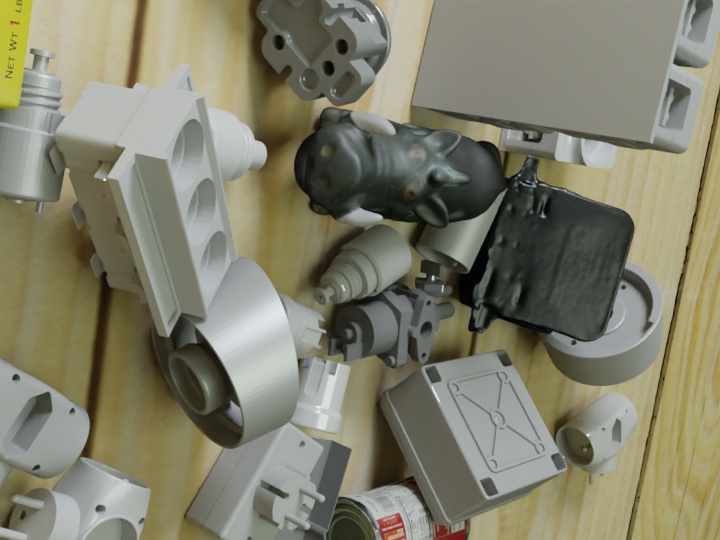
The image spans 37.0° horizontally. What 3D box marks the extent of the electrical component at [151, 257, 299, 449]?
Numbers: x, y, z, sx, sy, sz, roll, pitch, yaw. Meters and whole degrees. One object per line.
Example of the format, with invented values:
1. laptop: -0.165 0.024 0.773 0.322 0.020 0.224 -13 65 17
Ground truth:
1. electrical component: -0.074 0.050 0.619 0.064 0.099 0.099 -29 123 -32

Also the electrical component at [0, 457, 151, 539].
1. electrical component: -0.163 0.142 0.587 0.079 0.044 0.077 36 76 -48

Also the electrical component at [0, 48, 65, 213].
1. electrical component: -0.161 -0.068 0.523 0.040 0.040 0.078 6 98 -49

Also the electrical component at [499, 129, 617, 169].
1. electrical component: 0.172 -0.159 0.845 0.089 0.062 0.150 1 102 -48

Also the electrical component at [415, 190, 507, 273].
1. electrical component: 0.077 -0.043 0.793 0.043 0.043 0.081 37 75 -47

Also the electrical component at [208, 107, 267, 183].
1. electrical component: -0.080 -0.069 0.609 0.062 0.043 0.043 6 98 -50

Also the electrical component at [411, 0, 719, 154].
1. electrical component: 0.134 -0.144 0.713 0.060 0.186 0.105 8 97 -49

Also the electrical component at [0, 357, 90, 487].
1. electrical component: -0.189 0.087 0.542 0.077 0.043 0.079 46 69 -45

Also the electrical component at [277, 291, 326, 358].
1. electrical component: -0.048 0.036 0.684 0.046 0.040 0.040 23 85 -55

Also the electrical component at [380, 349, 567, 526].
1. electrical component: 0.085 0.123 0.806 0.109 0.056 0.108 -6 63 -47

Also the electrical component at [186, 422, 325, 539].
1. electrical component: -0.054 0.141 0.684 0.047 0.076 0.083 45 69 -45

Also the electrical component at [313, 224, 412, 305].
1. electrical component: 0.000 0.000 0.723 0.078 0.040 0.040 -34 126 -36

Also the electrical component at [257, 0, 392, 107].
1. electrical component: -0.017 -0.136 0.640 0.058 0.078 0.057 -45 172 31

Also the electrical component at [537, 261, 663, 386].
1. electrical component: 0.207 0.049 0.923 0.108 0.108 0.060 -50 140 -24

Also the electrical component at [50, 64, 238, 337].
1. electrical component: -0.107 -0.035 0.546 0.121 0.063 0.078 86 21 -52

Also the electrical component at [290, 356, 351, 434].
1. electrical component: -0.028 0.083 0.722 0.040 0.040 0.046 23 80 -49

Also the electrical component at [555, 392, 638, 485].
1. electrical component: 0.227 0.167 1.028 0.077 0.043 0.079 -26 120 -40
